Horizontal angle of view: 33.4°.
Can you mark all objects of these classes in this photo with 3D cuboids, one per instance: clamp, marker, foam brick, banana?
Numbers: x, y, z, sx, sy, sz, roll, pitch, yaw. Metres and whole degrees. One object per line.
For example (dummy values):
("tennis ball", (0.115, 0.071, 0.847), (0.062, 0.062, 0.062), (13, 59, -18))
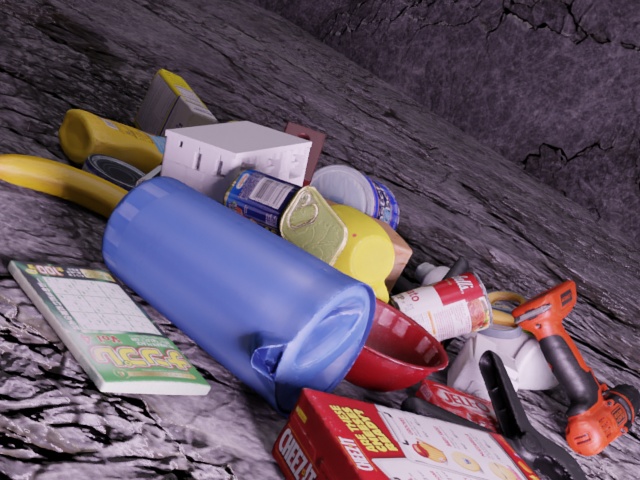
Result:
("clamp", (0.177, 0.199, 0.992), (0.164, 0.036, 0.210), (-11, 53, -46))
("clamp", (0.139, 0.074, 1.292), (0.120, 0.039, 0.171), (-12, 40, -4))
("marker", (-0.184, -0.071, 1.201), (0.020, 0.020, 0.121), (27, 14, -2))
("foam brick", (-0.031, -0.095, 1.312), (0.053, 0.051, 0.078), (20, 58, -4))
("banana", (-0.251, -0.050, 1.116), (0.197, 0.037, 0.069), (25, 14, -11))

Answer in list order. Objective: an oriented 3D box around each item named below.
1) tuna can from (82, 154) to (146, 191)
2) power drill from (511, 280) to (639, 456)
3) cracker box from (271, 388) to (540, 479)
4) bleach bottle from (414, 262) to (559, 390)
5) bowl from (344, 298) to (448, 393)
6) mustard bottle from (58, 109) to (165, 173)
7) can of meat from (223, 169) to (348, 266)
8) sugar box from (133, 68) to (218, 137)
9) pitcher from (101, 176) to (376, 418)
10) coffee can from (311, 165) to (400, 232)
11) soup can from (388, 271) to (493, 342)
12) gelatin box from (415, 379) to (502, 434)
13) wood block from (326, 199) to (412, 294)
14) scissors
("tuna can", (-0.229, -0.063, 1.203), (0.086, 0.034, 0.086), (26, 15, -8))
("power drill", (0.306, 0.144, 1.245), (0.184, 0.057, 0.188), (-15, 76, -59))
("cracker box", (0.089, 0.203, 0.815), (0.213, 0.072, 0.164), (17, 17, -31))
("bleach bottle", (0.205, 0.099, 1.378), (0.102, 0.068, 0.251), (12, 20, -43))
("bowl", (0.047, 0.107, 1.084), (0.162, 0.055, 0.162), (26, 15, -8))
("mustard bottle", (-0.219, -0.106, 1.312), (0.191, 0.058, 0.096), (14, 16, -41))
("can of meat", (-0.034, -0.020, 1.034), (0.084, 0.057, 0.102), (22, -17, 38))
("sugar box", (-0.200, -0.161, 1.463), (0.048, 0.093, 0.176), (17, 19, -34))
("pitcher", (-0.074, 0.041, 0.966), (0.243, 0.145, 0.149), (32, -22, 27))
("coffee can", (0.040, -0.040, 1.419), (0.103, 0.103, 0.140), (33, 6, 18))
("soup can", (0.133, 0.082, 1.197), (0.102, 0.068, 0.068), (-17, 28, -9))
("gelatin box", (0.145, 0.179, 1.067), (0.089, 0.030, 0.073), (22, 16, -23))
("wood block", (-0.008, 0.001, 1.269), (0.205, 0.091, 0.090), (20, 17, -27))
("scissors", (0.173, 0.074, 1.335), (0.202, 0.016, 0.096), (22, 39, 37))
